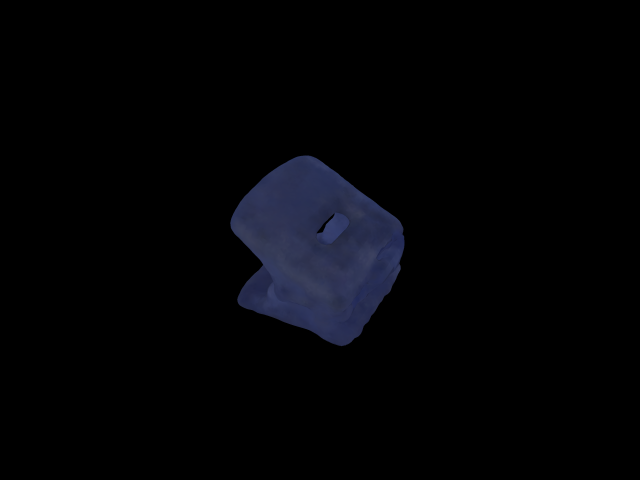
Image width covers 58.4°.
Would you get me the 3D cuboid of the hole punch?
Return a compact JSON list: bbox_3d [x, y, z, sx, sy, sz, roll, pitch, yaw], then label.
[{"bbox_3d":[0.004,0.001,0.400,0.100,0.091,0.109,17,40,22],"label":"hole punch"}]
